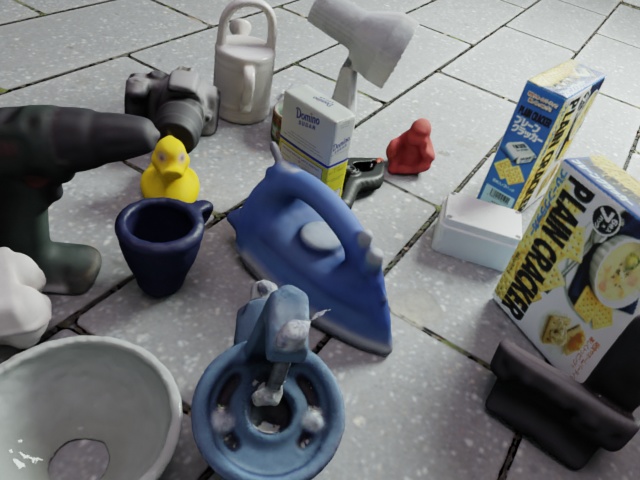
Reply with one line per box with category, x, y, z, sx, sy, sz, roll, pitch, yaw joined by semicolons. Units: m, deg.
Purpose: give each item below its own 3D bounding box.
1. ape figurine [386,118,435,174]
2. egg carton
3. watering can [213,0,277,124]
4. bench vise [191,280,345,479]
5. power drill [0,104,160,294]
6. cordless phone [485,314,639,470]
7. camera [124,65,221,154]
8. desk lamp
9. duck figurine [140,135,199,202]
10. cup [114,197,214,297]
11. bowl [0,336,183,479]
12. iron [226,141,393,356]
ape figurine;0.151;-0.153;0.920;0.077;0.092;0.076;29;42;18
egg carton;-0.339;0.065;0.542;0.151;0.069;0.107;-12;45;-27
watering can;-0.126;-0.304;0.940;0.101;0.194;0.172;-17;48;-31
bench vise;-0.051;0.098;0.465;0.122;0.220;0.207;-9;44;-24
power drill;-0.278;-0.044;0.578;0.230;0.208;0.075;5;40;-10
cordless phone;0.253;0.118;0.553;0.147;0.185;0.094;29;42;19
camera;-0.225;-0.194;0.857;0.143;0.101;0.136;6;40;-9
desk lamp;0.044;-0.298;0.967;0.203;0.213;0.118;17;39;5
duck figurine;-0.199;-0.098;0.762;0.078;0.086;0.104;-3;42;-18
cup;-0.167;0.009;0.636;0.091;0.095;0.118;33;43;22
bowl;-0.196;0.163;0.461;0.167;0.075;0.167;8;40;-6
iron;0.006;0.002;0.656;0.119;0.141;0.257;-25;52;-37
